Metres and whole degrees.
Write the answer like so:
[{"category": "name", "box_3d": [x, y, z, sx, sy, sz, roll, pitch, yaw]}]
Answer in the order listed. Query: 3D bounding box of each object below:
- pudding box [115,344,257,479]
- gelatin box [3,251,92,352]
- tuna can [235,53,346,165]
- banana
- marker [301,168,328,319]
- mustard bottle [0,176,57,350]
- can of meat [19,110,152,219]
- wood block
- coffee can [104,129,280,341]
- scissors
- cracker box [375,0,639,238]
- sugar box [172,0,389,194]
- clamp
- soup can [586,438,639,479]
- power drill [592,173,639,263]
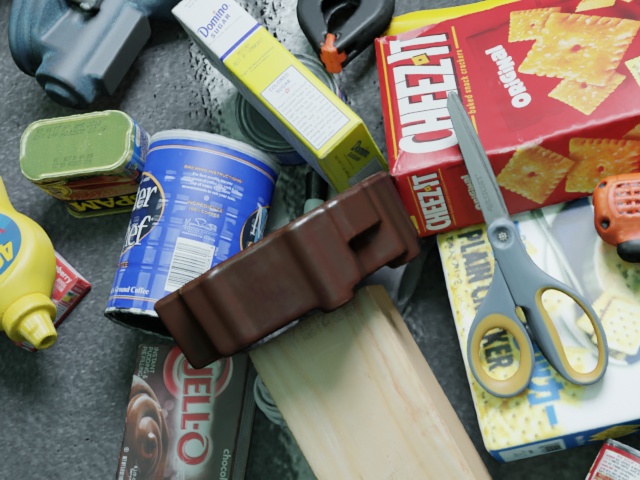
[{"category": "pudding box", "box_3d": [-0.096, 0.136, 0.792, 0.090, 0.039, 0.113, 2, 73, 17]}, {"category": "gelatin box", "box_3d": [-0.243, 0.035, 0.874, 0.089, 0.030, 0.073, 40, 86, 23]}, {"category": "tuna can", "box_3d": [-0.023, -0.104, 0.853, 0.086, 0.033, 0.086, -5, 71, 15]}, {"category": "banana", "box_3d": [0.145, -0.182, 0.832, 0.198, 0.037, 0.069, -23, 44, 6]}, {"category": "marker", "box_3d": [-0.005, 0.001, 0.822, 0.020, 0.020, 0.121, -1, 72, 16]}, {"category": "mustard bottle", "box_3d": [-0.262, 0.015, 0.837, 0.096, 0.058, 0.192, -44, 64, 0]}, {"category": "can of meat", "box_3d": [-0.178, -0.061, 0.857, 0.102, 0.084, 0.057, -7, 70, 15]}, {"category": "wood block", "box_3d": [0.048, 0.139, 0.691, 0.090, 0.090, 0.206, -30, 84, 7]}, {"category": "coffee can", "box_3d": [-0.095, 0.001, 0.802, 0.103, 0.102, 0.140, 7, 75, 18]}, {"category": "scissors", "box_3d": [0.104, 0.014, 0.679, 0.096, 0.016, 0.202, -36, 86, 14]}, {"category": "cracker box", "box_3d": [0.151, -0.102, 0.747, 0.214, 0.072, 0.164, -13, 43, 10]}, {"category": "sugar box", "box_3d": [-0.029, -0.111, 0.786, 0.048, 0.093, 0.176, -41, 66, -1]}, {"category": "clamp", "box_3d": [0.017, -0.210, 0.863, 0.120, 0.039, 0.171, 8, 58, 27]}, {"category": "soup can", "box_3d": [0.187, 0.187, 0.676, 0.069, 0.068, 0.102, 28, 82, 22]}, {"category": "power drill", "box_3d": [0.262, 0.039, 0.638, 0.185, 0.057, 0.187, -5, 69, 18]}]
